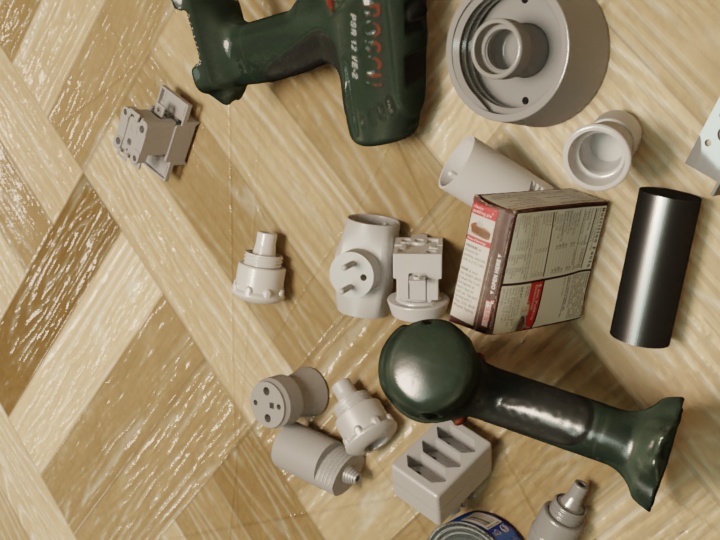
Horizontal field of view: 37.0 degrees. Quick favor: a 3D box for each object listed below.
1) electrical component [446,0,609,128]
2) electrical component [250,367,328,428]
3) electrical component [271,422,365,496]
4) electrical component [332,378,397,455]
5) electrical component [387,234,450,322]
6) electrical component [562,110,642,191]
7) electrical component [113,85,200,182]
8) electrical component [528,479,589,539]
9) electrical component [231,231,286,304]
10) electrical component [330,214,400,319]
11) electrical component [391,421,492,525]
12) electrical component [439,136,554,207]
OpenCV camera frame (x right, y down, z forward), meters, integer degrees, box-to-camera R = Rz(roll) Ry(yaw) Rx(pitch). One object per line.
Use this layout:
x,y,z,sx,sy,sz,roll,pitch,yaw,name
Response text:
0.110,-0.152,0.745,0.108,0.060,0.108,8,102,39,electrical component
-0.062,0.111,0.936,0.045,0.055,0.045,8,102,39,electrical component
-0.032,0.165,0.928,0.081,0.043,0.043,19,109,36,electrical component
-0.002,0.120,0.895,0.048,0.048,0.062,-50,59,33,electrical component
0.045,0.008,0.831,0.048,0.066,0.055,1,108,5,electrical component
0.163,-0.082,0.709,0.044,0.065,0.044,10,115,23,electrical component
-0.191,-0.126,0.999,0.042,0.064,0.081,37,119,28,electrical component
0.149,0.180,0.785,0.035,0.035,0.061,37,117,30,electrical component
-0.086,-0.003,0.946,0.048,0.048,0.062,16,101,37,electrical component
0.000,0.000,0.851,0.044,0.079,0.077,11,105,19,electrical component
0.065,0.166,0.838,0.047,0.066,0.076,30,144,33,electrical component
0.102,-0.057,0.767,0.081,0.043,0.043,30,125,-15,electrical component
